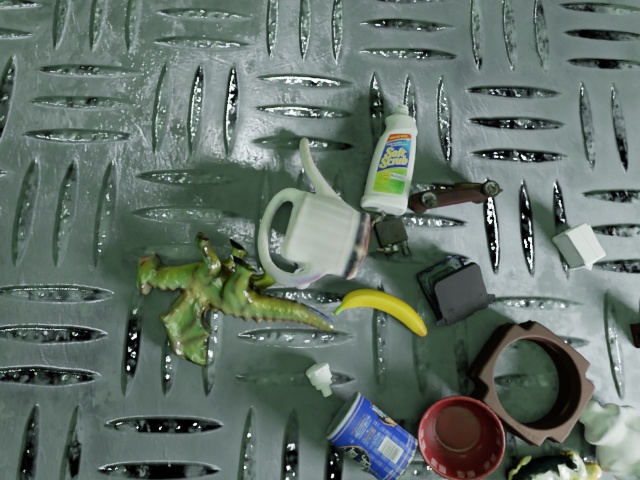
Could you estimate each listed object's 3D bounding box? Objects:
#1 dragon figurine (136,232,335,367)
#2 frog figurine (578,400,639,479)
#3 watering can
[{"bbox_3d":[-0.198,0.139,1.030,0.412,0.122,0.242,36,94,8],"label":"dragon figurine"},{"bbox_3d":[0.569,0.382,0.995,0.160,0.122,0.137,23,90,20],"label":"frog figurine"},{"bbox_3d":[0.003,-0.054,1.073,0.224,0.102,0.355,19,61,-4],"label":"watering can"}]
